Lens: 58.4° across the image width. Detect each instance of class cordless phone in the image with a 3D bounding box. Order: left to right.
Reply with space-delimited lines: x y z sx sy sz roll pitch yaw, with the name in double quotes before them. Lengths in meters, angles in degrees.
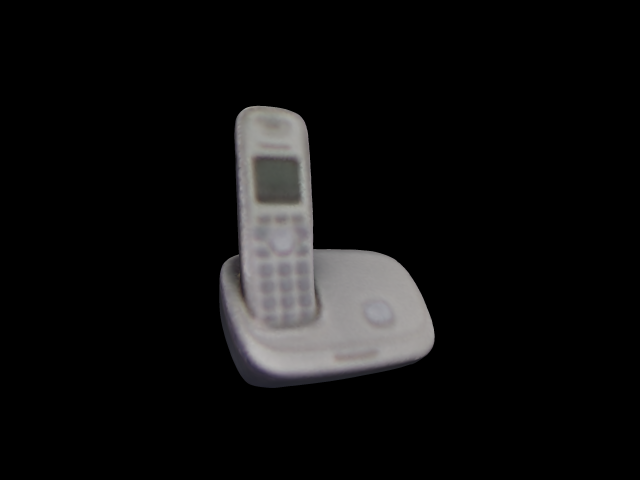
"cordless phone" 0.004 0.001 0.400 0.148 0.185 0.094 -1 3 -27
